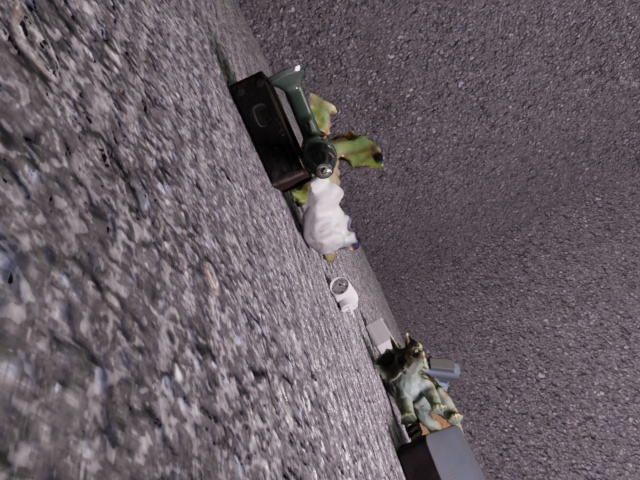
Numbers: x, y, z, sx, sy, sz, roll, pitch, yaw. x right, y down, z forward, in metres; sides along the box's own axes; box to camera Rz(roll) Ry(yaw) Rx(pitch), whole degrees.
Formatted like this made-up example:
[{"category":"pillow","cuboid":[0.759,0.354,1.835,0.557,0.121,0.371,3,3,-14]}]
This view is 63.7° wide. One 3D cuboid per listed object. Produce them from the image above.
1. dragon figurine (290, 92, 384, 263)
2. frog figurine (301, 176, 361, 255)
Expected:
[{"category":"dragon figurine","cuboid":[0.038,-0.170,1.239,0.121,0.243,0.415,65,0,-75]},{"category":"frog figurine","cuboid":[0.003,-0.053,1.043,0.156,0.122,0.141,53,29,-42]}]
